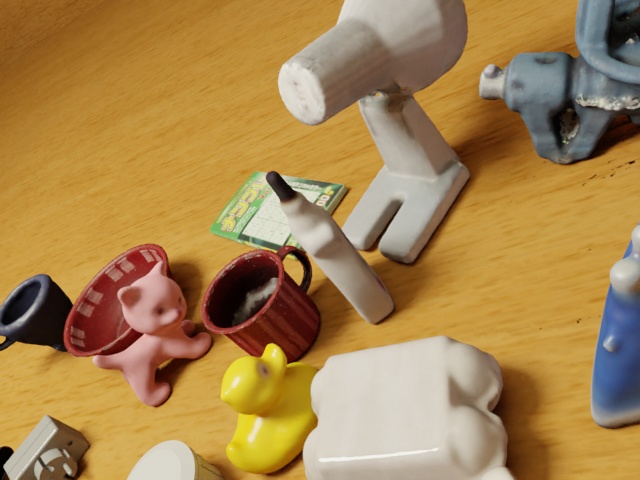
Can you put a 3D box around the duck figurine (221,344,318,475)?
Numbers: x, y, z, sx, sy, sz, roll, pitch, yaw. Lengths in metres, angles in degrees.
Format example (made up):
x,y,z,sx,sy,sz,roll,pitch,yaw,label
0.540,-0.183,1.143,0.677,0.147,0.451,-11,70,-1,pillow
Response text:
x,y,z,sx,sy,sz,roll,pitch,yaw,label
-0.051,0.137,0.481,0.077,0.086,0.105,13,62,45,duck figurine

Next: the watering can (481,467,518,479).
x,y,z,sx,sy,sz,roll,pitch,yaw,label
0.116,0.167,0.229,0.101,0.195,0.172,-49,39,-12,watering can

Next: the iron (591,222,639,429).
x,y,z,sx,sy,sz,roll,pitch,yaw,label
0.238,-0.009,0.345,0.258,0.142,0.118,-46,39,-8,iron

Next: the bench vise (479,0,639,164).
x,y,z,sx,sy,sz,roll,pitch,yaw,label
0.220,-0.156,0.440,0.207,0.220,0.121,-22,42,21,bench vise

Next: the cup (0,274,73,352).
x,y,z,sx,sy,sz,roll,pitch,yaw,label
-0.364,0.115,0.748,0.118,0.095,0.091,-46,39,-8,cup

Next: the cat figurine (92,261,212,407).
x,y,z,sx,sy,sz,roll,pitch,yaw,label
-0.182,0.092,0.604,0.067,0.118,0.128,22,68,48,cat figurine

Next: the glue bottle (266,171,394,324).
x,y,z,sx,sy,sz,roll,pitch,yaw,label
0.005,0.002,0.497,0.037,0.174,0.078,-38,38,2,glue bottle

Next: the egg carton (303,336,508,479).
x,y,z,sx,sy,sz,roll,pitch,yaw,label
0.059,0.129,0.413,0.150,0.070,0.107,-17,44,26,egg carton

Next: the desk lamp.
x,y,z,sx,sy,sz,roll,pitch,yaw,label
0.062,-0.123,0.540,0.117,0.214,0.203,14,62,45,desk lamp
